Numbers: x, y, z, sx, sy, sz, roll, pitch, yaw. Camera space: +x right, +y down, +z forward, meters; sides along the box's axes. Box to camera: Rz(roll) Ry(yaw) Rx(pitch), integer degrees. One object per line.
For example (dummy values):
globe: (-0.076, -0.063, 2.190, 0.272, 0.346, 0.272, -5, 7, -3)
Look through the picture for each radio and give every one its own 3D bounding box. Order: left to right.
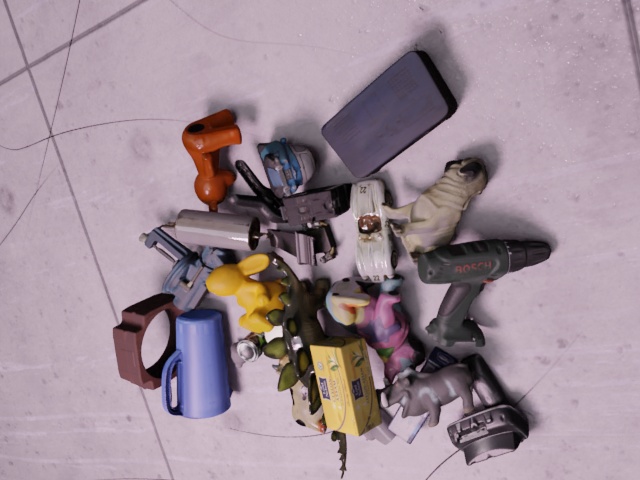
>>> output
radio: (0.125, -0.221, 0.977, 0.229, 0.073, 0.131, -36, 88, 32)

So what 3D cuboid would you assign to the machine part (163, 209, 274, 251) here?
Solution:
machine part: (-0.218, -0.022, 1.152, 0.243, 0.079, 0.079, 5, 108, 11)

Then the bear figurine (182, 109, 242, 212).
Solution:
bear figurine: (-0.222, -0.162, 1.166, 0.132, 0.120, 0.195, -20, 129, -9)

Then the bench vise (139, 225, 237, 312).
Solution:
bench vise: (-0.318, 0.043, 1.260, 0.241, 0.129, 0.223, 37, 120, 6)

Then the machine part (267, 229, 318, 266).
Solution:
machine part: (-0.057, 0.009, 1.134, 0.139, 0.039, 0.084, 20, 129, 43)

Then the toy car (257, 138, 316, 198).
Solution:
toy car: (-0.061, -0.149, 1.070, 0.103, 0.162, 0.109, -21, 109, -7)

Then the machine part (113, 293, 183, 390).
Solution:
machine part: (-0.399, 0.243, 1.313, 0.087, 0.201, 0.200, 6, 108, 30)

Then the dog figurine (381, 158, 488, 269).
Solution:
dog figurine: (0.231, -0.041, 0.970, 0.191, 0.121, 0.172, -29, 134, 10)

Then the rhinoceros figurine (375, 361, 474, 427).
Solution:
rhinoceros figurine: (0.195, 0.283, 1.002, 0.190, 0.073, 0.112, -23, 106, 21)

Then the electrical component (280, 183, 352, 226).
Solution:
electrical component: (-0.009, -0.071, 1.065, 0.134, 0.115, 0.058, -8, 98, 29)

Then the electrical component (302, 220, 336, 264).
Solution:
electrical component: (-0.003, -0.002, 1.123, 0.078, 0.045, 0.102, -9, 100, 28)

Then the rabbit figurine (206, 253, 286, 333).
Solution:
rabbit figurine: (-0.157, 0.103, 1.165, 0.173, 0.122, 0.162, 28, 79, -9)

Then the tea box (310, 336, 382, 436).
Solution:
tea box: (0.049, 0.273, 1.021, 0.098, 0.068, 0.169, -12, 92, 52)

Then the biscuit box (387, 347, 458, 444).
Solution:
biscuit box: (0.210, 0.316, 1.094, 0.059, 0.063, 0.202, 31, 116, 17)

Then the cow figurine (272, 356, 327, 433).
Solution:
cow figurine: (-0.036, 0.330, 1.219, 0.127, 0.085, 0.194, 2, 107, 22)

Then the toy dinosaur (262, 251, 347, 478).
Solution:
toy dinosaur: (-0.015, 0.241, 1.110, 0.105, 0.198, 0.471, -25, 90, 39)

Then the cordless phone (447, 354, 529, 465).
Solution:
cordless phone: (0.302, 0.327, 1.051, 0.146, 0.088, 0.184, -35, 76, 32)

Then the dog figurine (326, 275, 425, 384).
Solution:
dog figurine: (0.112, 0.189, 1.076, 0.192, 0.108, 0.219, -3, 108, 8)

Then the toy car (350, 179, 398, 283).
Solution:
toy car: (0.103, -0.017, 1.042, 0.074, 0.056, 0.201, -6, 89, 29)

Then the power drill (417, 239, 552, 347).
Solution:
power drill: (0.281, 0.093, 0.955, 0.232, 0.086, 0.207, 0, 126, -10)
